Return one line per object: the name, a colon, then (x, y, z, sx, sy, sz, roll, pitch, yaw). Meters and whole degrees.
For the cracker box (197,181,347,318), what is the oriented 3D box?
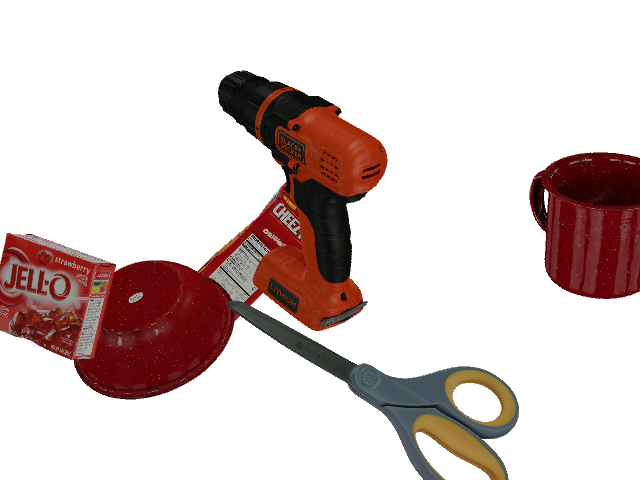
cracker box: (-0.062, 0.005, 1.233, 0.214, 0.072, 0.164, -44, 3, 27)

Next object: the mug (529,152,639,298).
mug: (0.203, -0.014, 0.805, 0.093, 0.081, 0.117, -24, 36, -32)

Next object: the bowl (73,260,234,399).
bowl: (-0.165, 0.070, 1.003, 0.162, 0.055, 0.162, -10, 42, 9)

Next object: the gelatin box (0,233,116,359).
gelatin box: (-0.201, 0.040, 0.790, 0.089, 0.073, 0.030, 17, 6, 26)

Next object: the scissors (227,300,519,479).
scissors: (0.044, 0.080, 0.661, 0.096, 0.202, 0.016, -43, -6, -35)

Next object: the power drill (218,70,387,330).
power drill: (-0.021, -0.033, 0.874, 0.057, 0.188, 0.185, -24, 40, -30)
